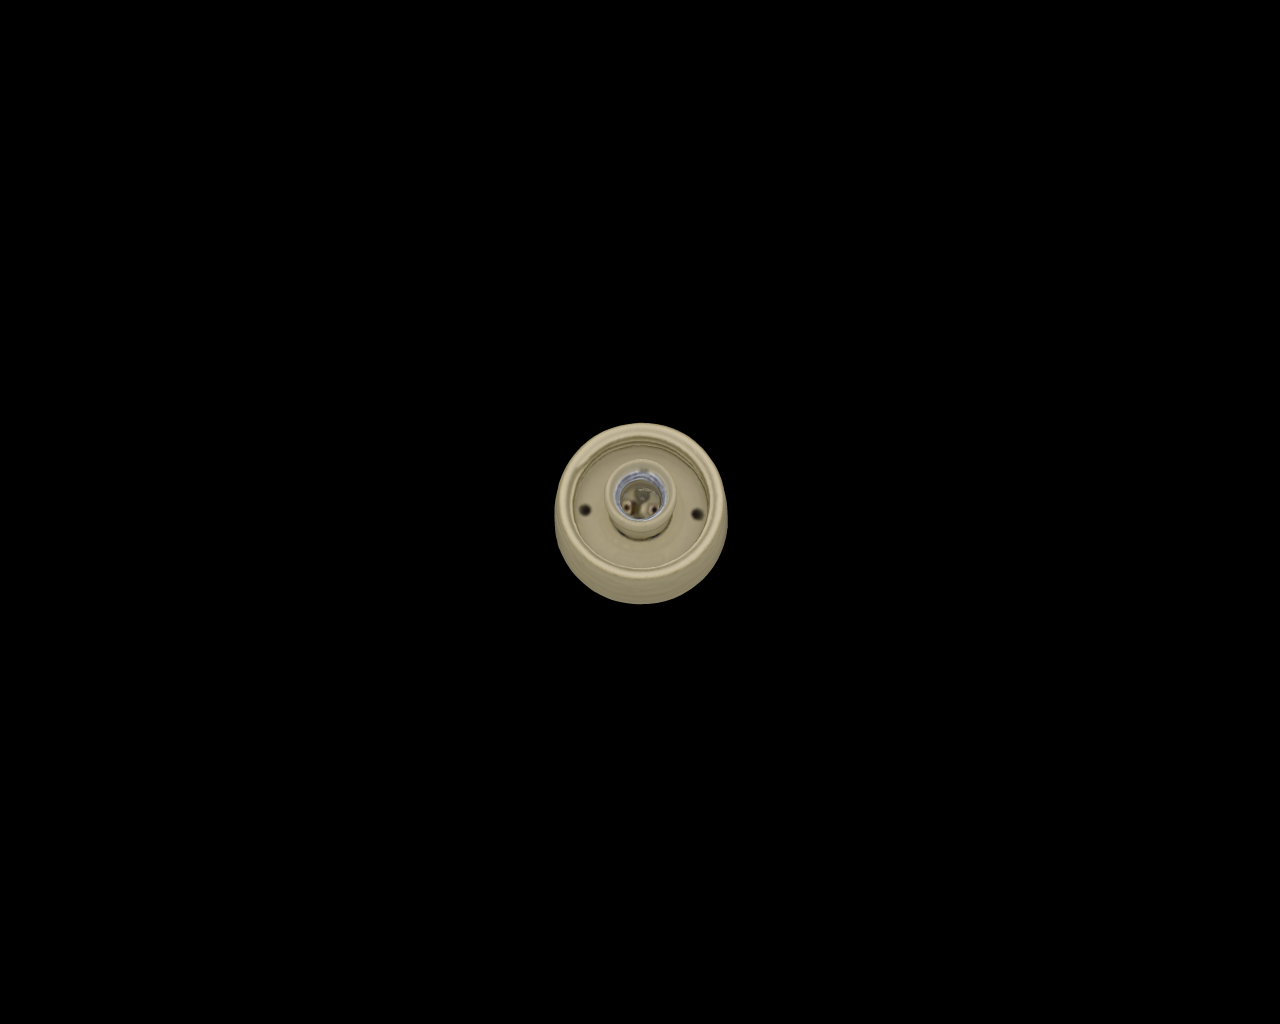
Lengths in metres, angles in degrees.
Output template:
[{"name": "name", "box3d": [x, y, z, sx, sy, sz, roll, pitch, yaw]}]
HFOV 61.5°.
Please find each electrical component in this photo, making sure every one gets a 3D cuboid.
[{"name": "electrical component", "box3d": [0.001, -0.003, 0.650, 0.108, 0.108, 0.060, 0, -18, 0]}]
